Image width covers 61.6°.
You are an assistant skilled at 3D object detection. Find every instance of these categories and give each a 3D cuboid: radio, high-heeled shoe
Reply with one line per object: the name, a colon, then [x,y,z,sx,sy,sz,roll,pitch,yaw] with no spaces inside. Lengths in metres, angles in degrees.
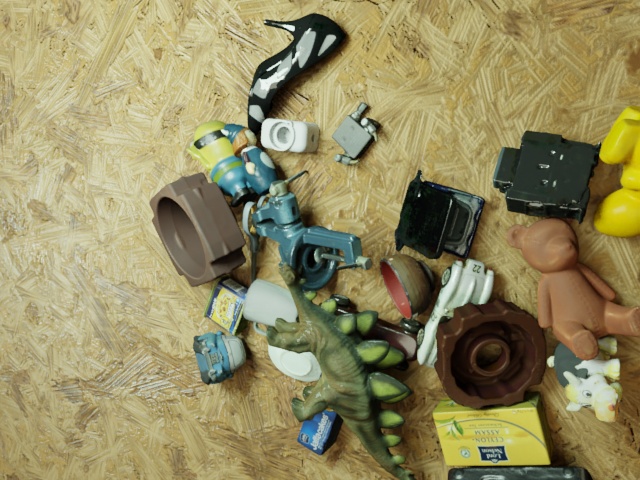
radio: [0.322,0.423,0.854,0.230,0.073,0.131,-16,122,28]
high-heeled shoe: [-0.049,-0.288,0.974,0.145,0.086,0.248,12,128,-6]

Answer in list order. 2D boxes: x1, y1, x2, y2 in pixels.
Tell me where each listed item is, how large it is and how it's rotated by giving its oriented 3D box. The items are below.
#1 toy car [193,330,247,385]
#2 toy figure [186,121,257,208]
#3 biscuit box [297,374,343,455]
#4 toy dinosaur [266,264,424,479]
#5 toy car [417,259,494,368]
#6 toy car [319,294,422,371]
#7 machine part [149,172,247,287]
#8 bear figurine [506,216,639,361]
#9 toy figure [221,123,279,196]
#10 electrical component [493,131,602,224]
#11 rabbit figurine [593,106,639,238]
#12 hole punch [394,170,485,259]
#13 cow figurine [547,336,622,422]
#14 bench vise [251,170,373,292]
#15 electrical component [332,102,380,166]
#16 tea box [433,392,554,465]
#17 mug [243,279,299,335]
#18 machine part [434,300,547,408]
toy car: [-0.203,0.235,1.106,0.103,0.161,0.109,-16,81,-15]
toy figure: [-0.181,-0.150,1.045,0.089,0.082,0.180,-38,73,9]
biscuit box: [0.020,0.310,1.029,0.059,0.063,0.202,25,109,23]
toy dinosaur: [0.049,0.242,0.911,0.199,0.105,0.470,-19,105,17]
toy car: [0.220,0.124,0.881,0.073,0.056,0.201,17,109,-5]
toy car: [0.088,0.163,0.972,0.202,0.053,0.089,17,102,20]
machine part: [-0.239,-0.018,1.053,0.201,0.087,0.201,-22,94,55]
bear figurine: [0.363,0.053,0.772,0.120,0.132,0.195,-20,93,-1]
toy figure: [-0.128,-0.156,0.998,0.058,0.064,0.154,-28,82,-9]
electrical component: [0.324,-0.092,0.777,0.134,0.058,0.115,12,75,24]
rabbit figurine: [0.445,-0.076,0.726,0.162,0.122,0.173,22,122,13]
hole punch: [0.194,-0.034,0.875,0.116,0.092,0.142,35,119,51]
cow figurine: [0.374,0.192,0.762,0.098,0.167,0.068,1,105,26]
bench vise: [-0.009,0.001,0.946,0.241,0.129,0.223,12,113,44]
electrical component: [0.061,-0.177,0.931,0.102,0.045,0.078,-44,80,27]
tea box: [0.284,0.311,0.887,0.170,0.068,0.098,-16,91,28]
mug: [-0.088,0.141,1.047,0.107,0.081,0.109,14,103,16]
machine part: [0.264,0.177,0.842,0.179,0.056,0.179,0,106,-2]
